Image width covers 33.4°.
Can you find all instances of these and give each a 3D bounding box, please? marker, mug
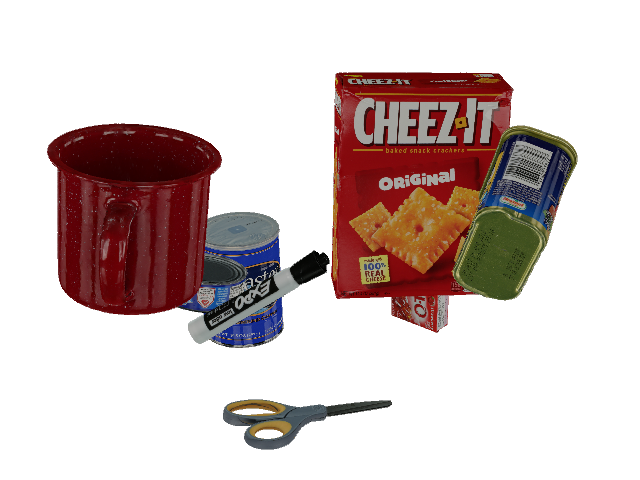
[{"bbox_3d":[-0.046,0.042,0.803,0.121,0.020,0.020,-30,-8,14],"label":"marker"},{"bbox_3d":[-0.103,-0.006,0.582,0.093,0.081,0.117,4,25,-5],"label":"mug"}]

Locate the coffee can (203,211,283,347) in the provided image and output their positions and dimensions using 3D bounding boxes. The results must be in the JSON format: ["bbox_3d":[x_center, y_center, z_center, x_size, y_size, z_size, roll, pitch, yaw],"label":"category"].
[{"bbox_3d":[-0.100,0.048,1.334,0.103,0.140,0.103,-2,25,1],"label":"coffee can"}]

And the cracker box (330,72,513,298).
[{"bbox_3d":[0.095,-0.052,1.040,0.164,0.214,0.072,-1,21,-5],"label":"cracker box"}]

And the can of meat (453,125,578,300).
[{"bbox_3d":[0.139,-0.017,0.769,0.057,0.083,0.102,22,-36,7],"label":"can of meat"}]

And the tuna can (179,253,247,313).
[{"bbox_3d":[-0.118,0.042,1.068,0.086,0.034,0.086,8,17,-3],"label":"tuna can"}]

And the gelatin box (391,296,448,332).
[{"bbox_3d":[0.127,0.065,1.366,0.073,0.089,0.030,19,33,36],"label":"gelatin box"}]

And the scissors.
[{"bbox_3d":[-0.007,0.203,1.192,0.201,0.016,0.096,3,23,-11],"label":"scissors"}]
